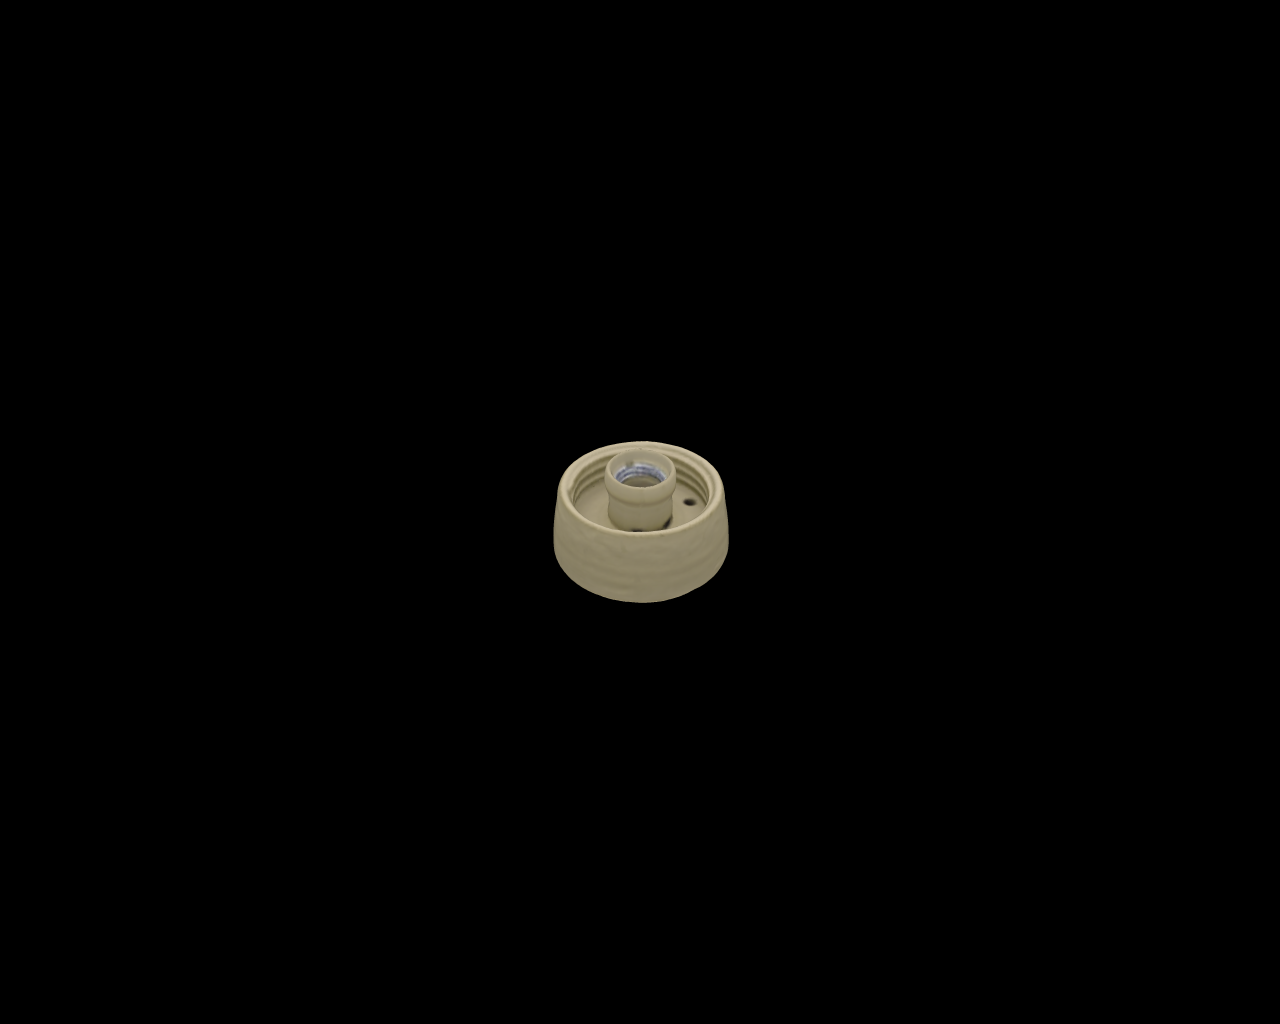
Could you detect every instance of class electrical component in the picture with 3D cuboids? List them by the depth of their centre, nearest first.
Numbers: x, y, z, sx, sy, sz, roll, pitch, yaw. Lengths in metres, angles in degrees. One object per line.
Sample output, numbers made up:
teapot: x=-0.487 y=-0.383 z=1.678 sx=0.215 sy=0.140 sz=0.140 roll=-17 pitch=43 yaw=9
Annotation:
electrical component: x=0.001 y=-0.003 z=0.650 sx=0.108 sy=0.060 sz=0.108 roll=0 pitch=37 yaw=0
